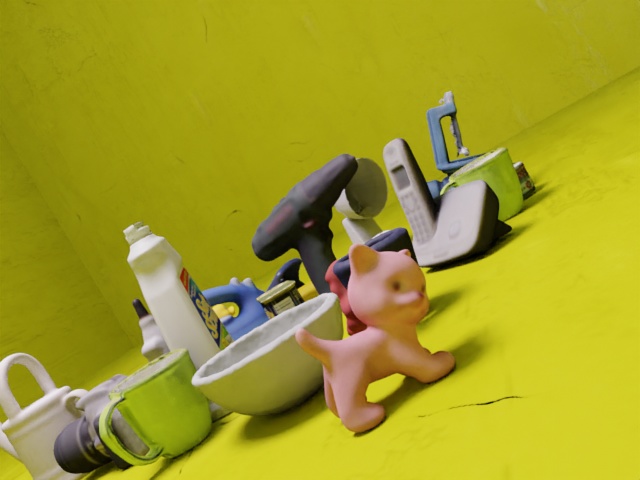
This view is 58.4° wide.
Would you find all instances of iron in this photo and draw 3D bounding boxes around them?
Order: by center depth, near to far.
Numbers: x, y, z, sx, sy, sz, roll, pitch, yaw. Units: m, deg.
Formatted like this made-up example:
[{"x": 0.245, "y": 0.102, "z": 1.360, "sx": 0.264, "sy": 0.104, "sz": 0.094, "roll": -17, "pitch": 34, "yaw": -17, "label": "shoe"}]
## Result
[{"x": -0.158, "y": 0.137, "z": 0.938, "sx": 0.259, "sy": 0.141, "sz": 0.118, "roll": -32, "pitch": 3, "yaw": -32, "label": "iron"}]

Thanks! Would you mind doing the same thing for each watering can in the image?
[{"x": -0.398, "y": 0.253, "z": 0.806, "sx": 0.173, "sy": 0.194, "sz": 0.101, "roll": -31, "pitch": 3, "yaw": -9, "label": "watering can"}]

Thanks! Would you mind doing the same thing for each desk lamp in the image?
[{"x": 0.065, "y": -0.048, "z": 1.182, "sx": 0.118, "sy": 0.213, "sz": 0.202, "roll": -32, "pitch": 4, "yaw": -36, "label": "desk lamp"}]

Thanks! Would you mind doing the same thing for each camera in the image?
[{"x": -0.274, "y": 0.238, "z": 0.756, "sx": 0.136, "sy": 0.101, "sz": 0.143, "roll": -29, "pitch": 3, "yaw": 14, "label": "camera"}]

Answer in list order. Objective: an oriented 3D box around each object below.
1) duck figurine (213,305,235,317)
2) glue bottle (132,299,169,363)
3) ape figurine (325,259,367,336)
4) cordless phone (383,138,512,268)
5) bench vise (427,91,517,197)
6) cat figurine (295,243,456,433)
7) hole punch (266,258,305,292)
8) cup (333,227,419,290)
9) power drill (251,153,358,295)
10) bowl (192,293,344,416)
[{"x": -0.210, "y": 0.183, "z": 1.233, "sx": 0.077, "sy": 0.086, "sz": 0.105, "roll": -28, "pitch": 4, "yaw": 41, "label": "duck figurine"}, {"x": -0.204, "y": 0.155, "z": 0.765, "sx": 0.037, "sy": 0.173, "sz": 0.078, "roll": -29, "pitch": 3, "yaw": 15, "label": "glue bottle"}, {"x": 0.039, "y": 0.065, "z": 0.675, "sx": 0.076, "sy": 0.092, "sz": 0.078, "roll": -29, "pitch": 3, "yaw": 25, "label": "ape figurine"}, {"x": 0.154, "y": -0.060, "z": 0.765, "sx": 0.094, "sy": 0.185, "sz": 0.147, "roll": -32, "pitch": 3, "yaw": -30, "label": "cordless phone"}, {"x": 0.231, "y": -0.140, "z": 1.032, "sx": 0.207, "sy": 0.220, "sz": 0.121, "roll": -30, "pitch": 3, "yaw": 0, "label": "bench vise"}, {"x": 0.041, "y": 0.062, "z": 0.442, "sx": 0.128, "sy": 0.118, "sz": 0.067, "roll": -31, "pitch": 3, "yaw": -17, "label": "cat figurine"}, {"x": -0.077, "y": 0.103, "z": 1.235, "sx": 0.101, "sy": 0.091, "sz": 0.109, "roll": -28, "pitch": 3, "yaw": 30, "label": "hole punch"}, {"x": 0.071, "y": 0.049, "z": 0.607, "sx": 0.091, "sy": 0.095, "sz": 0.118, "roll": -29, "pitch": 3, "yaw": 17, "label": "cup"}, {"x": 0.008, "y": 0.003, "z": 0.902, "sx": 0.229, "sy": 0.208, "sz": 0.076, "roll": -29, "pitch": 3, "yaw": 27, "label": "power drill"}, {"x": -0.039, "y": 0.126, "z": 0.576, "sx": 0.167, "sy": 0.075, "sz": 0.167, "roll": -30, "pitch": 3, "yaw": 2, "label": "bowl"}]
